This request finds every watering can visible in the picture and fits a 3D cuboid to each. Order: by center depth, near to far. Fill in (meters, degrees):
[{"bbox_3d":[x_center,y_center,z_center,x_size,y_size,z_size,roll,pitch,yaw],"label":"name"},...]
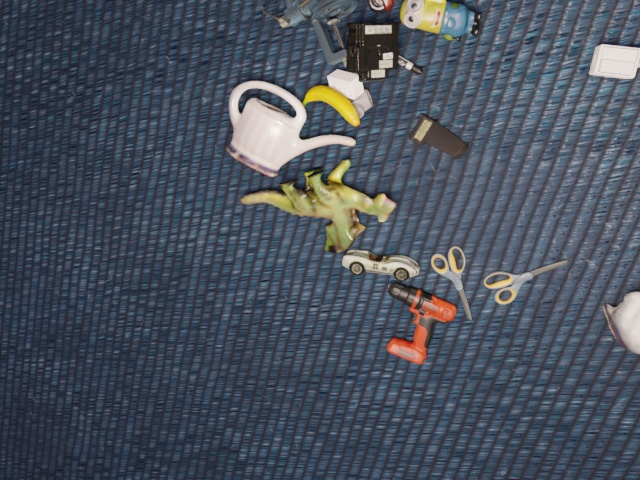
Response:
[{"bbox_3d":[-0.099,-0.259,1.316,0.349,0.105,0.221,32,111,8],"label":"watering can"}]

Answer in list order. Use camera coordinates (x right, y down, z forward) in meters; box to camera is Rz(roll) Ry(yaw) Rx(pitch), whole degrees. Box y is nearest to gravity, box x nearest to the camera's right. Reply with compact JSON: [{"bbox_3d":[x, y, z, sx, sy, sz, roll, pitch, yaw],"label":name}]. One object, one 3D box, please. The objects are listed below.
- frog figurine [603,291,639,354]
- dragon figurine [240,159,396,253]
[{"bbox_3d":[0.745,0.179,1.165,0.157,0.123,0.139,-31,74,32],"label":"frog figurine"},{"bbox_3d":[0.004,-0.068,1.342,0.407,0.124,0.240,-16,107,28],"label":"dragon figurine"}]
